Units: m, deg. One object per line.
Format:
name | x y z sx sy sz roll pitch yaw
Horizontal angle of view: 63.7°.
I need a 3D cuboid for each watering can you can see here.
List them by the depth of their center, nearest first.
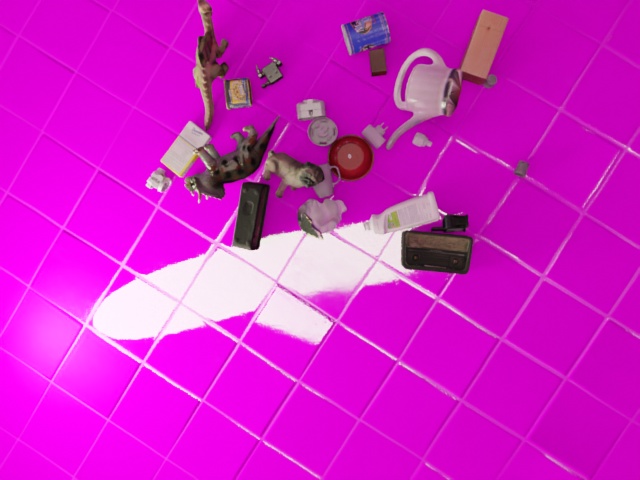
watering can | 0.340 -0.449 1.684 0.225 0.104 0.346 16 98 29

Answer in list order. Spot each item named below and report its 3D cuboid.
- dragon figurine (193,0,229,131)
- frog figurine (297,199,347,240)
dragon figurine | -0.376 -0.577 1.680 0.122 0.243 0.410 0 90 0
frog figurine | 0.005 -0.088 1.740 0.137 0.121 0.162 46 59 -4
